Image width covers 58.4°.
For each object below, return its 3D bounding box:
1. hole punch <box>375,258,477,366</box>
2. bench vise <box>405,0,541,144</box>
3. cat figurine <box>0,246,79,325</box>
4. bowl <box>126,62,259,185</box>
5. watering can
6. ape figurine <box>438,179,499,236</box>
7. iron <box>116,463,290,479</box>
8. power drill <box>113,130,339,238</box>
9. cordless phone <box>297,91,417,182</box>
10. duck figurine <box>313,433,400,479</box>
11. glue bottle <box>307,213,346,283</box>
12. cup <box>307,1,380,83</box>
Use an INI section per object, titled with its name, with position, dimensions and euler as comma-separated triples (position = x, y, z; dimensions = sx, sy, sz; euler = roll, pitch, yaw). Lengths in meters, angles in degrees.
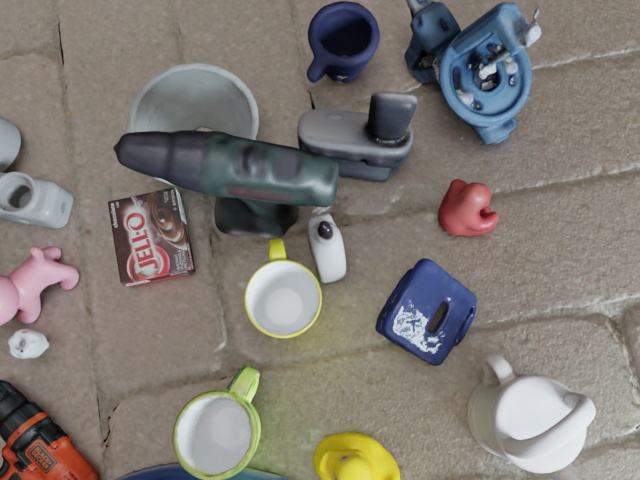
[hole punch]
position = 0.133, 0.087, 0.691
dimensions = 0.101, 0.091, 0.109
euler = 31, 80, 6
[bench vise]
position = 0.174, -0.227, 0.692
dimensions = 0.207, 0.220, 0.121
euler = 35, 80, 7
[cat figurine]
position = -0.371, 0.057, 0.685
dimensions = 0.067, 0.118, 0.128
euler = 42, 81, 9
[bowl]
position = -0.159, -0.140, 0.748
dimensions = 0.167, 0.075, 0.167
euler = 0, 78, 0
[watering can]
position = 0.236, 0.201, 0.614
dimensions = 0.172, 0.194, 0.101
euler = 37, 81, 8
[ape figurine]
position = 0.188, -0.045, 0.719
dimensions = 0.076, 0.092, 0.078
euler = -22, 79, -4
[iron]
position = -0.131, 0.311, 0.619
dimensions = 0.258, 0.141, 0.119
euler = 11, 78, 3
[power drill]
position = -0.094, -0.063, 0.664
dimensions = 0.229, 0.208, 0.075
euler = 4, 78, 1
[cordless phone]
position = 0.045, -0.145, 0.693
dimensions = 0.147, 0.185, 0.094
euler = 3, 78, 1
[duck figurine]
position = 0.043, 0.266, 0.656
dimensions = 0.104, 0.086, 0.077
euler = 20, 79, 5
[glue bottle]
position = 0.006, 0.002, 0.668
dimensions = 0.037, 0.173, 0.078
euler = -18, 78, -3
[cup]
position = 0.023, -0.241, 0.759
dimensions = 0.091, 0.095, 0.118
euler = 35, 80, 7
